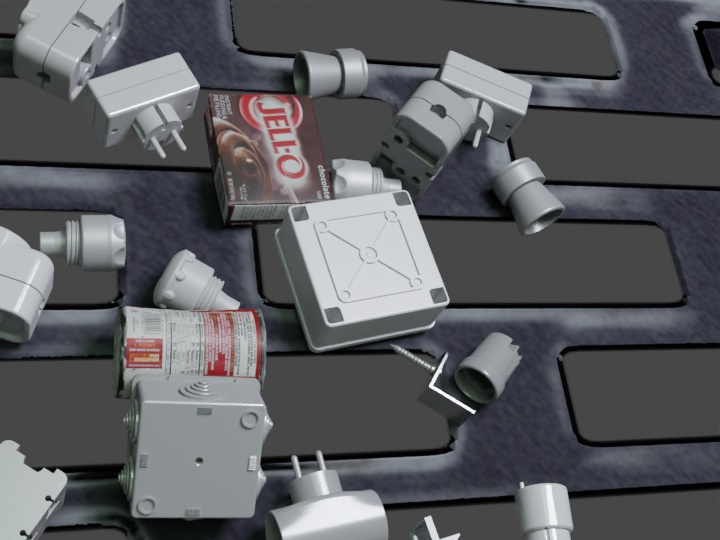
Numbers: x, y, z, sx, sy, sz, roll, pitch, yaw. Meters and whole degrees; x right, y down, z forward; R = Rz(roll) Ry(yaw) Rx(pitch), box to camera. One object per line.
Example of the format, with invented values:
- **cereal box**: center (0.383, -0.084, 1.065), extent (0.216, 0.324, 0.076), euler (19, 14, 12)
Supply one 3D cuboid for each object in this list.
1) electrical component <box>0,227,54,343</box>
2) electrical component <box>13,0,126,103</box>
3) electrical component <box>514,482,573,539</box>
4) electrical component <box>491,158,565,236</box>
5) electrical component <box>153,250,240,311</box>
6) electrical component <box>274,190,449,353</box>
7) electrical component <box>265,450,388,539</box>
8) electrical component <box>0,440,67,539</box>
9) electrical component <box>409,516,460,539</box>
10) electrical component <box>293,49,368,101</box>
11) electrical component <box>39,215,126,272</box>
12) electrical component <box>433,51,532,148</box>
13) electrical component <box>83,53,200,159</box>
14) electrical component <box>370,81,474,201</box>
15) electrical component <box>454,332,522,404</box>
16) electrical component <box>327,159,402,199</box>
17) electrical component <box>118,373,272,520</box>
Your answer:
- **electrical component**: center (-0.270, 0.005, 0.765), extent (0.095, 0.053, 0.059), euler (19, 59, -7)
- **electrical component**: center (-0.241, -0.192, 0.881), extent (0.059, 0.053, 0.095), euler (26, 58, -3)
- **electrical component**: center (0.139, 0.195, 0.804), extent (0.040, 0.040, 0.078), euler (4, 61, -16)
- **electrical component**: center (0.147, -0.064, 0.944), extent (0.045, 0.045, 0.055), euler (-21, 70, -26)
- **electrical component**: center (-0.122, 0.017, 0.813), extent (0.062, 0.048, 0.048), euler (30, 58, -10)
- **electrical component**: center (0.000, 0.000, 0.854), extent (0.109, 0.056, 0.108), euler (-10, 66, -23)
- **electrical component**: center (-0.029, 0.167, 0.762), extent (0.077, 0.044, 0.079), euler (-8, 65, -22)
- **electrical component**: center (-0.234, 0.165, 0.689), extent (0.050, 0.055, 0.089), euler (32, 58, 1)
- **electrical component**: center (0.044, 0.221, 0.759), extent (0.064, 0.042, 0.081), euler (-11, 66, -21)
- **electrical component**: center (-0.026, -0.171, 0.945), extent (0.055, 0.045, 0.045), euler (-8, 66, -22)
- **electrical component**: center (-0.208, -0.020, 0.805), extent (0.062, 0.043, 0.043), euler (-1, 63, -17)
- **electrical component**: center (0.103, -0.142, 0.970), extent (0.083, 0.047, 0.075), euler (22, 58, -6)
- **electrical component**: center (-0.168, -0.123, 0.871), extent (0.083, 0.047, 0.075), euler (-25, 73, -28)
- **electrical component**: center (0.054, -0.111, 0.908), extent (0.054, 0.095, 0.059), euler (35, 58, 2)
- **electrical component**: center (0.103, 0.077, 0.857), extent (0.040, 0.040, 0.046), euler (40, 53, 6)
- **electrical component**: center (0.003, -0.070, 0.901), extent (0.062, 0.043, 0.043), euler (4, 62, -17)
- **electrical component**: center (-0.112, 0.121, 0.731), extent (0.100, 0.048, 0.099), euler (4, 103, -16)
